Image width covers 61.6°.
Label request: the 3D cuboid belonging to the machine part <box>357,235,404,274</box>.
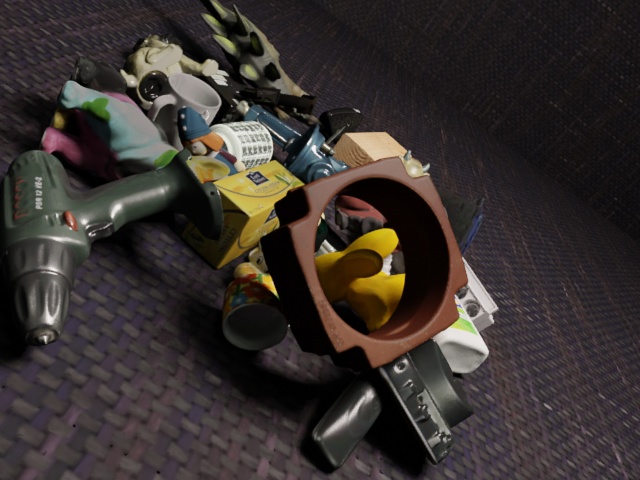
[{"bbox_3d":[0.135,0.014,0.885,0.079,0.079,0.243,17,16,-35],"label":"machine part"}]

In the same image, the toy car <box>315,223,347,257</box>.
[{"bbox_3d":[-0.002,-0.003,0.828,0.202,0.056,0.073,46,22,13],"label":"toy car"}]

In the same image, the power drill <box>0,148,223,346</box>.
[{"bbox_3d":[-0.205,-0.012,0.533,0.207,0.085,0.232,-21,51,-23],"label":"power drill"}]

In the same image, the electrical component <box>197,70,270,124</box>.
[{"bbox_3d":[-0.177,-0.265,1.013,0.134,0.058,0.115,50,28,21],"label":"electrical component"}]

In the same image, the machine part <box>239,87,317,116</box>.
[{"bbox_3d":[-0.073,-0.257,0.982,0.139,0.039,0.084,1,8,-37],"label":"machine part"}]

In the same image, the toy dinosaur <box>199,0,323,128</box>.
[{"bbox_3d":[-0.152,-0.395,1.106,0.472,0.105,0.198,48,3,16],"label":"toy dinosaur"}]

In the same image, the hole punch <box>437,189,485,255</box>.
[{"bbox_3d":[0.229,-0.018,0.988,0.116,0.142,0.092,24,-24,30],"label":"hole punch"}]

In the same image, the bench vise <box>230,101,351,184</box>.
[{"bbox_3d":[-0.046,-0.170,0.964,0.240,0.129,0.224,35,25,-15],"label":"bench vise"}]

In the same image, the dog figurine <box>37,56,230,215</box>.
[{"bbox_3d":[-0.229,-0.121,0.689,0.219,0.108,0.192,28,26,-28],"label":"dog figurine"}]

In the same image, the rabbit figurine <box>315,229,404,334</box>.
[{"bbox_3d":[0.057,0.068,0.717,0.173,0.162,0.122,24,38,12],"label":"rabbit figurine"}]

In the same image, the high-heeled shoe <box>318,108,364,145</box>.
[{"bbox_3d":[0.020,-0.265,1.166,0.145,0.086,0.248,37,6,20],"label":"high-heeled shoe"}]

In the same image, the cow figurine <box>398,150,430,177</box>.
[{"bbox_3d":[0.167,-0.096,1.089,0.085,0.127,0.195,32,31,-19],"label":"cow figurine"}]

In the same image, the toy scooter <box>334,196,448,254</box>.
[{"bbox_3d":[0.096,-0.028,0.816,0.184,0.075,0.135,12,32,19],"label":"toy scooter"}]

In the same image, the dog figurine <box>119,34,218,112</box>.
[{"bbox_3d":[-0.287,-0.290,0.899,0.191,0.121,0.172,39,21,32],"label":"dog figurine"}]

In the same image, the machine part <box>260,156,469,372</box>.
[{"bbox_3d":[0.050,0.024,0.587,0.201,0.087,0.201,-22,93,-30],"label":"machine part"}]

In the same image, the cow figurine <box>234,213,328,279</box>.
[{"bbox_3d":[-0.043,0.013,0.710,0.068,0.098,0.167,45,27,0],"label":"cow figurine"}]

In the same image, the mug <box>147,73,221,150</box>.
[{"bbox_3d":[-0.210,-0.175,0.785,0.081,0.107,0.109,40,32,6],"label":"mug"}]

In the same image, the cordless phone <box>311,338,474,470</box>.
[{"bbox_3d":[0.078,0.206,0.597,0.184,0.089,0.146,-37,102,-41],"label":"cordless phone"}]

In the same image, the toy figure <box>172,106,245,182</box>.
[{"bbox_3d":[-0.152,-0.120,0.761,0.154,0.064,0.058,54,7,-42],"label":"toy figure"}]

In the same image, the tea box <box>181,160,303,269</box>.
[{"bbox_3d":[-0.097,-0.039,0.726,0.068,0.098,0.169,41,30,7],"label":"tea box"}]
